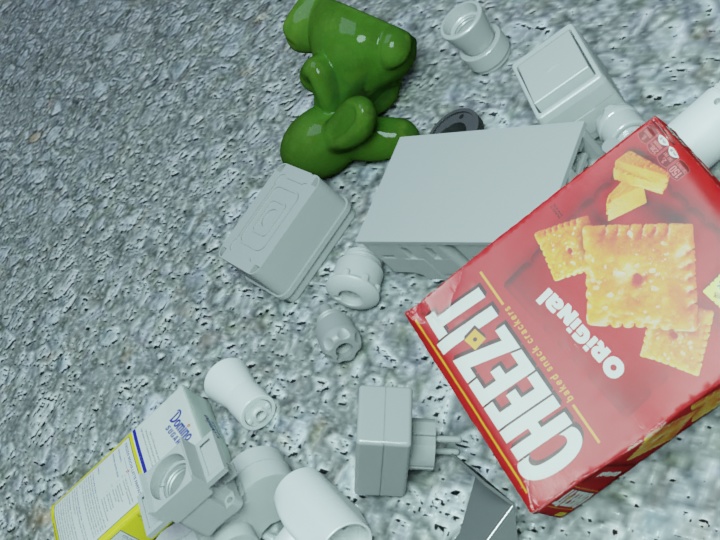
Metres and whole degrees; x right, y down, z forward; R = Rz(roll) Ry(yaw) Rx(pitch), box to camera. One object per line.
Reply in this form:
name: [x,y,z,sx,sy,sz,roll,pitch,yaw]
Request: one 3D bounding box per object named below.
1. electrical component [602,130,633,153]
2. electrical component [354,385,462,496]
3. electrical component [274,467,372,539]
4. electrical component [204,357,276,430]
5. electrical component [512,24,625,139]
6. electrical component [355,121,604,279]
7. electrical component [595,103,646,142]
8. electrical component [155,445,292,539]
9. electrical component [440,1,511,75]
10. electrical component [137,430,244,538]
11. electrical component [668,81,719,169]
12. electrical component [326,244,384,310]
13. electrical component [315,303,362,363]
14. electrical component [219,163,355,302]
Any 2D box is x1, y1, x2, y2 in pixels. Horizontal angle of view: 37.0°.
electrical component: [0.206,-0.062,0.771,0.048,0.055,0.066,-44,39,9]
electrical component: [0.035,0.125,0.779,0.076,0.083,0.047,3,53,1]
electrical component: [-0.040,0.200,0.806,0.079,0.044,0.077,-51,38,-1]
electrical component: [-0.103,0.111,0.944,0.044,0.044,0.065,-52,43,-2]
electrical component: [0.167,-0.153,0.876,0.062,0.061,0.096,-34,41,19]
electrical component: [0.099,-0.052,0.862,0.186,0.060,0.105,2,61,45]
electrical component: [0.206,-0.099,0.818,0.035,0.035,0.061,-39,42,14]
electrical component: [-0.102,0.211,0.852,0.138,0.052,0.073,-46,39,6]
electrical component: [0.107,-0.213,0.988,0.045,0.055,0.045,-25,45,28]
electrical component: [-0.126,0.167,0.815,0.081,0.064,0.042,-41,39,9]
electrical component: [0.256,-0.107,0.768,0.081,0.043,0.043,-42,39,10]
electrical component: [0.000,0.000,0.931,0.048,0.048,0.062,-13,45,38]
electrical component: [-0.022,0.050,0.919,0.035,0.035,0.061,-42,37,10]
electrical component: [-0.068,-0.035,1.013,0.078,0.057,0.113,26,80,51]
